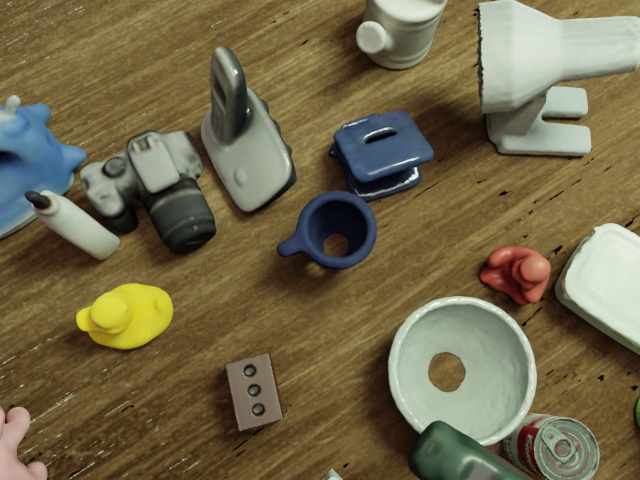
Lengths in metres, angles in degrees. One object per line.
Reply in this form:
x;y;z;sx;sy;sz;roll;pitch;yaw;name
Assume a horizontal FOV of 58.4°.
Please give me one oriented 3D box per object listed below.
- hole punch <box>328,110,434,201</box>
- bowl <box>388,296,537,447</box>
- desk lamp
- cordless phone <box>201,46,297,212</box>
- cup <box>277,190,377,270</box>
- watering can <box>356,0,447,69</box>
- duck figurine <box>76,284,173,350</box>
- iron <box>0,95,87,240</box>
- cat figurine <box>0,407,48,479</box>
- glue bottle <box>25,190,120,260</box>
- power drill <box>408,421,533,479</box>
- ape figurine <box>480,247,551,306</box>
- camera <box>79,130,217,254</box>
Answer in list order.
0.074;-0.113;0.718;0.109;0.091;0.101;-19;78;-7;hole punch
0.157;0.152;0.664;0.167;0.075;0.167;1;76;-2;bowl
0.263;-0.191;0.681;0.203;0.213;0.118;2;76;-1;desk lamp
-0.088;-0.125;0.666;0.094;0.185;0.147;-30;79;-9;cordless phone
0.006;0.002;0.685;0.118;0.095;0.091;-21;78;-7;cup
0.107;-0.299;0.711;0.101;0.194;0.173;12;76;1;watering can
-0.227;0.085;0.660;0.104;0.086;0.077;-14;77;-5;duck figurine
-0.415;-0.066;0.662;0.258;0.141;0.118;-41;81;-11;iron
-0.358;0.221;0.606;0.067;0.118;0.128;-25;78;-8;cat figurine
-0.285;-0.025;0.640;0.078;0.173;0.037;34;78;7;glue bottle
0.186;0.263;0.569;0.229;0.208;0.076;34;77;6;power drill
0.244;0.038;0.686;0.076;0.092;0.078;-18;77;-6;ape figurine
-0.196;-0.050;0.687;0.143;0.101;0.137;-27;79;-8;camera
